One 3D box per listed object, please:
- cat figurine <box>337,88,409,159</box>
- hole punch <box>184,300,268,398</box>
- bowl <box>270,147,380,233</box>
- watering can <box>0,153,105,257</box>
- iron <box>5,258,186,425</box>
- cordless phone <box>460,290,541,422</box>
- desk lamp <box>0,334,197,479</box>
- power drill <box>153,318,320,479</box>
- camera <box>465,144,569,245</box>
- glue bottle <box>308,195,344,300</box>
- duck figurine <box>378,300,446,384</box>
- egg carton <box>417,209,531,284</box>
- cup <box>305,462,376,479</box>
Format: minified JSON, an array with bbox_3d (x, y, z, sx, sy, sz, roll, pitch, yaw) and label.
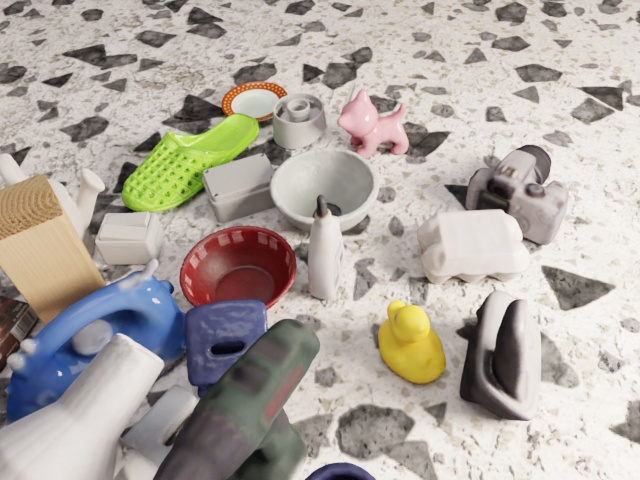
[{"bbox_3d":[0.088,-0.202,0.972,0.128,0.118,0.067,-10,49,-5],"label":"cat figurine"},{"bbox_3d":[-0.110,0.136,0.711,0.108,0.091,0.101,-8,49,-3],"label":"hole punch"},{"bbox_3d":[0.009,-0.064,0.887,0.167,0.075,0.167,-2,49,2],"label":"bowl"},{"bbox_3d":[-0.399,-0.046,0.819,0.100,0.194,0.173,29,57,25],"label":"watering can"},{"bbox_3d":[-0.283,0.125,0.699,0.259,0.141,0.118,-33,55,-22],"label":"iron"},{"bbox_3d":[0.221,0.107,0.653,0.094,0.185,0.147,9,50,11],"label":"cordless phone"},{"bbox_3d":[-0.209,0.201,0.580,0.117,0.214,0.203,26,56,24],"label":"desk lamp"},{"bbox_3d":[-0.071,0.200,0.576,0.075,0.209,0.230,19,53,20],"label":"power drill"},{"bbox_3d":[0.315,-0.087,0.870,0.142,0.101,0.137,28,57,25],"label":"camera"},{"bbox_3d":[0.007,0.003,0.764,0.037,0.173,0.078,11,51,13],"label":"glue bottle"},{"bbox_3d":[0.116,0.120,0.714,0.078,0.086,0.104,-25,52,-17],"label":"duck figurine"},{"bbox_3d":[0.215,0.011,0.813,0.150,0.069,0.107,-3,49,1],"label":"egg carton"},{"bbox_3d":[0.017,0.293,0.565,0.091,0.095,0.118,15,52,16],"label":"cup"}]
